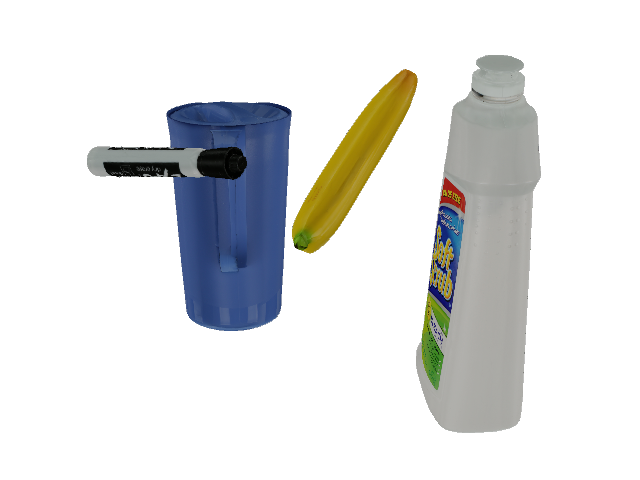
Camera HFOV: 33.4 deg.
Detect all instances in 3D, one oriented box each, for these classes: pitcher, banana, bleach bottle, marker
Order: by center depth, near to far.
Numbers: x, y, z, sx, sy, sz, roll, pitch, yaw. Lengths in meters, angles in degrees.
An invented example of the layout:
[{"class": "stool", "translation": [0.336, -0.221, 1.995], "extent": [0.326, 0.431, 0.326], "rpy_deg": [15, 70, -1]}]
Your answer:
[{"class": "marker", "translation": [-0.093, -0.047, 0.638], "extent": [0.121, 0.020, 0.020], "rpy_deg": [4, 2, 37]}, {"class": "bleach bottle", "translation": [0.105, 0.000, 0.695], "extent": [0.068, 0.251, 0.102], "rpy_deg": [-3, 30, -4]}, {"class": "banana", "translation": [0.026, -0.058, 0.904], "extent": [0.037, 0.197, 0.070], "rpy_deg": [36, -24, -12]}, {"class": "pitcher", "translation": [-0.098, -0.026, 1.163], "extent": [0.145, 0.243, 0.148], "rpy_deg": [15, 24, 39]}]
